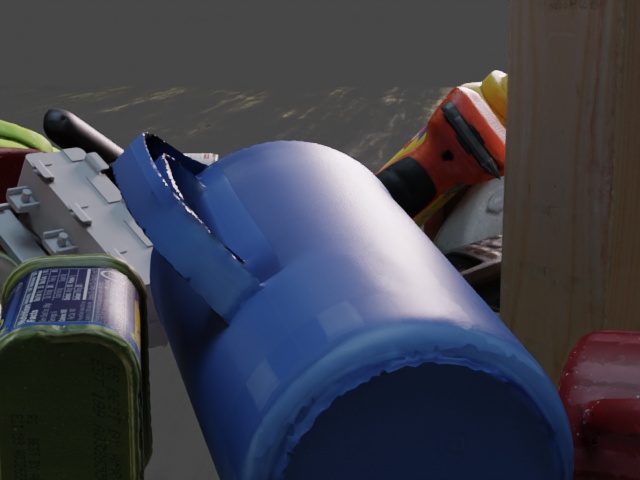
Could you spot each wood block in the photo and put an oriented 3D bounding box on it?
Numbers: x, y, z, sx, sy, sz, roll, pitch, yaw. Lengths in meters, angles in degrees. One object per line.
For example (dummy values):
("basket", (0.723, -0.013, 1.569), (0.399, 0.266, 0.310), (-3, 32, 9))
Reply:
("wood block", (0.154, -0.026, 0.548), (0.090, 0.206, 0.090), (-6, 14, -25))

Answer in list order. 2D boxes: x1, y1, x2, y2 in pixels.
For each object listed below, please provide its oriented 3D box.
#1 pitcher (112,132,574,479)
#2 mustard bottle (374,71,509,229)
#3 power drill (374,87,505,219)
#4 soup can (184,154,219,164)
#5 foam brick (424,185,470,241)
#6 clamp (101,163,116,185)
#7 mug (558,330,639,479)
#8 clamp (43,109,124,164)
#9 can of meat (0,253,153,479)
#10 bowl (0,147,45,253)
("pitcher", (-0.003, 0.039, 0.429), (0.149, 0.145, 0.243), (-3, 16, -11))
("mustard bottle", (0.088, -0.058, 0.779), (0.192, 0.058, 0.096), (-44, -9, 30))
("power drill", (0.033, -0.015, 0.653), (0.188, 0.057, 0.184), (-38, 0, 13))
("soup can", (-0.143, -0.044, 0.962), (0.102, 0.068, 0.068), (-1, 13, -3))
("foam brick", (0.117, -0.031, 0.870), (0.053, 0.078, 0.051), (-6, 14, -13))
("clamp", (-0.078, -0.008, 0.743), (0.120, 0.039, 0.171), (47, 12, 16))
("mug", (0.125, 0.071, 0.364), (0.082, 0.093, 0.117), (1, -14, 30))
("clamp", (-0.155, -0.038, 0.883), (0.209, 0.036, 0.165), (20, -24, -29))
("can of meat", (-0.091, 0.065, 0.394), (0.057, 0.102, 0.084), (-2, 15, -9))
("bowl", (-0.185, -0.003, 0.734), (0.162, 0.055, 0.162), (19, 23, -8))
